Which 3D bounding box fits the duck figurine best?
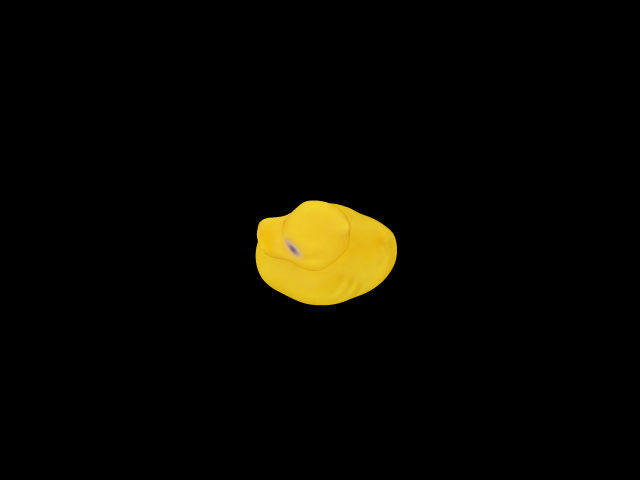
[{"bbox_3d":[0.004,0.001,0.400,0.104,0.086,0.077,0,73,0],"label":"duck figurine"}]
